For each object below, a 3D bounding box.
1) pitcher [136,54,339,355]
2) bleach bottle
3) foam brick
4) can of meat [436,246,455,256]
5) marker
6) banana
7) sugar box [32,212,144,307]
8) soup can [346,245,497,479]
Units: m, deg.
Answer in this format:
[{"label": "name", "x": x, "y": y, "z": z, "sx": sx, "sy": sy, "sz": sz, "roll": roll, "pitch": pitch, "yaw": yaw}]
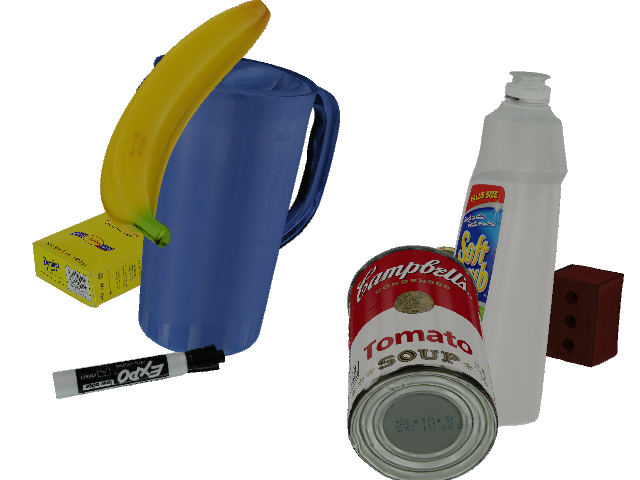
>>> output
[{"label": "pitcher", "x": -0.078, "y": -0.030, "z": 0.904, "sx": 0.149, "sy": 0.243, "sz": 0.145, "roll": 13, "pitch": 21, "yaw": 6}, {"label": "bleach bottle", "x": 0.133, "y": 0.003, "z": 0.778, "sx": 0.068, "sy": 0.251, "sz": 0.103, "roll": -1, "pitch": 18, "yaw": -15}, {"label": "foam brick", "x": 0.232, "y": 0.066, "z": 0.947, "sx": 0.053, "sy": 0.078, "sz": 0.051, "roll": 12, "pitch": 19, "yaw": 39}, {"label": "can of meat", "x": 0.135, "y": 0.068, "z": 1.189, "sx": 0.057, "sy": 0.084, "sz": 0.102, "roll": 18, "pitch": 31, "yaw": 18}, {"label": "marker", "x": -0.127, "y": 0.092, "z": 0.757, "sx": 0.121, "sy": 0.020, "sz": 0.020, "roll": -9, "pitch": 2, "yaw": -14}, {"label": "banana", "x": -0.088, "y": -0.073, "z": 0.649, "sx": 0.070, "sy": 0.197, "sz": 0.037, "roll": 7, "pitch": -34, "yaw": 17}, {"label": "sugar box", "x": -0.189, "y": 0.002, "z": 1.075, "sx": 0.093, "sy": 0.048, "sz": 0.175, "roll": 24, "pitch": 38, "yaw": 34}, {"label": "soup can", "x": 0.046, "y": 0.057, "z": 0.509, "sx": 0.068, "sy": 0.068, "sz": 0.102, "roll": 0, "pitch": 31, "yaw": 2}]
